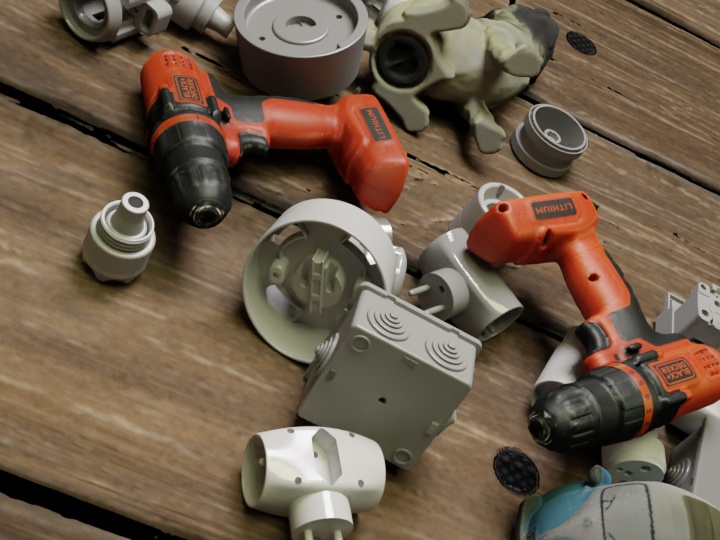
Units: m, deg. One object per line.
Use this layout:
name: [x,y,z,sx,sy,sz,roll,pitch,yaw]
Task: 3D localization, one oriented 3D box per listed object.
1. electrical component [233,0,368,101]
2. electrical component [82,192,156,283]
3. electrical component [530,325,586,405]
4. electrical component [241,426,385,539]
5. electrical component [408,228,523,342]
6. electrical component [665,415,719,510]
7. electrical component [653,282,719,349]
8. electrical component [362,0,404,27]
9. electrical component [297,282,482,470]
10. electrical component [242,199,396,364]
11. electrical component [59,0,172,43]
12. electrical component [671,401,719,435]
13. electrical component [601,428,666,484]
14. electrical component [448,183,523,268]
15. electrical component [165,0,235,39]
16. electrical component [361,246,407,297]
electrical component: [-0.049,-0.184,0.883,0.108,0.060,0.108,2,49,-2]
electrical component: [-0.152,-0.024,0.689,0.043,0.062,0.043,16,46,-18]
electrical component: [0.161,0.075,0.799,0.043,0.043,0.081,38,44,4]
electrical component: [-0.025,0.136,0.638,0.077,0.043,0.079,8,49,-25]
electrical component: [0.069,0.016,0.797,0.079,0.044,0.077,-17,63,-39]
electrical component: [0.268,0.168,0.777,0.100,0.048,0.099,32,44,-1]
electrical component: [0.274,0.048,0.874,0.042,0.063,0.081,25,45,-7]
electrical component: [0.023,-0.250,0.992,0.057,0.058,0.078,42,44,13]
electrical component: [0.017,0.070,0.682,0.100,0.099,0.048,28,31,-6]
electrical component: [-0.025,0.005,0.716,0.099,0.099,0.064,30,37,-4]
electrical component: [-0.194,-0.209,0.830,0.078,0.058,0.057,42,41,8]
electrical component: [0.288,0.108,0.819,0.077,0.079,0.043,32,45,-2]
electrical component: [0.196,0.125,0.776,0.045,0.045,0.055,21,46,-13]
electrical component: [0.106,-0.037,0.861,0.055,0.047,0.055,16,47,-18]
electrical component: [-0.131,-0.214,0.881,0.062,0.048,0.048,33,43,-11]
electrical component: [0.000,0.000,0.772,0.062,0.048,0.048,16,46,-7]
